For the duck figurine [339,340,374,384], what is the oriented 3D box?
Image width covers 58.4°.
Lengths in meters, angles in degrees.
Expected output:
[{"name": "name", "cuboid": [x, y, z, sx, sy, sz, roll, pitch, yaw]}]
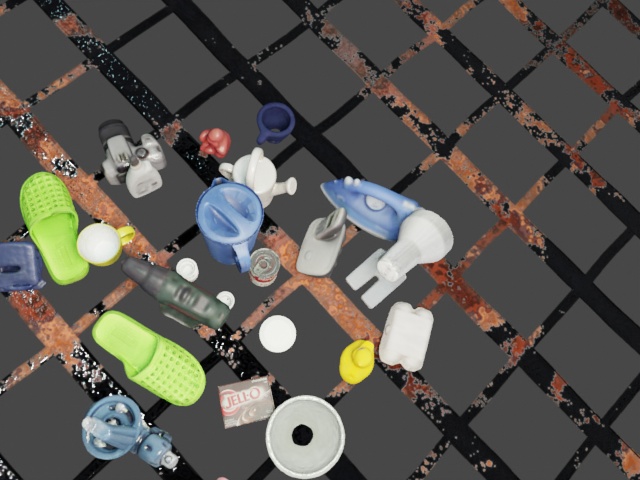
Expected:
[{"name": "duck figurine", "cuboid": [0.088, 0.270, 1.279, 0.077, 0.086, 0.105, 30, 72, 1]}]

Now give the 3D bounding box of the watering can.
[{"name": "watering can", "cuboid": [-0.141, -0.144, 1.304, 0.173, 0.194, 0.101, -4, 75, -9]}]

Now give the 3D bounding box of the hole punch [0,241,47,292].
[{"name": "hole punch", "cuboid": [-0.652, 0.058, 1.223, 0.109, 0.091, 0.101, -4, 75, -10]}]

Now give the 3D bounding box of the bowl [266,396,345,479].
[{"name": "bowl", "cuboid": [-0.035, 0.419, 1.224, 0.167, 0.074, 0.167, 2, 74, -8]}]

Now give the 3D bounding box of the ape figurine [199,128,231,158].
[{"name": "ape figurine", "cuboid": [-0.248, -0.239, 1.368, 0.076, 0.092, 0.078, -28, 80, -15]}]

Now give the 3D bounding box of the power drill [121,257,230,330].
[{"name": "power drill", "cuboid": [-0.297, 0.120, 1.198, 0.229, 0.208, 0.076, 27, 72, 0]}]

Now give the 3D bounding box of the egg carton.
[{"name": "egg carton", "cuboid": [0.197, 0.221, 1.318, 0.107, 0.069, 0.150, 18, 73, -3]}]

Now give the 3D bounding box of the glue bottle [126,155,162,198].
[{"name": "glue bottle", "cuboid": [-0.400, -0.149, 1.277, 0.078, 0.173, 0.037, -27, 80, -15]}]

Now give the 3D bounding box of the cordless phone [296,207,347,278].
[{"name": "cordless phone", "cuboid": [0.012, 0.005, 1.290, 0.094, 0.185, 0.148, 17, 73, -3]}]

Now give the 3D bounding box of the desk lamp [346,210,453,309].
[{"name": "desk lamp", "cuboid": [0.180, 0.045, 1.289, 0.203, 0.213, 0.118, -40, 83, -16]}]

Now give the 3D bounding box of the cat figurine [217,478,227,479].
[{"name": "cat figurine", "cuboid": [-0.185, 0.524, 1.149, 0.128, 0.117, 0.067, 16, 73, -4]}]

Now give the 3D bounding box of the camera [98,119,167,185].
[{"name": "camera", "cuboid": [-0.447, -0.218, 1.327, 0.143, 0.100, 0.137, -22, 79, -14]}]

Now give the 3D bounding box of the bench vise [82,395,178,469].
[{"name": "bench vise", "cuboid": [-0.370, 0.370, 1.110, 0.207, 0.219, 0.121, 13, 73, -5]}]

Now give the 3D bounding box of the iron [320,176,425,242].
[{"name": "iron", "cuboid": [0.126, -0.096, 1.359, 0.258, 0.141, 0.119, 25, 72, -1]}]

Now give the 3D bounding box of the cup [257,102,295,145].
[{"name": "cup", "cuboid": [-0.116, -0.264, 1.393, 0.091, 0.095, 0.118, 33, 72, 2]}]
